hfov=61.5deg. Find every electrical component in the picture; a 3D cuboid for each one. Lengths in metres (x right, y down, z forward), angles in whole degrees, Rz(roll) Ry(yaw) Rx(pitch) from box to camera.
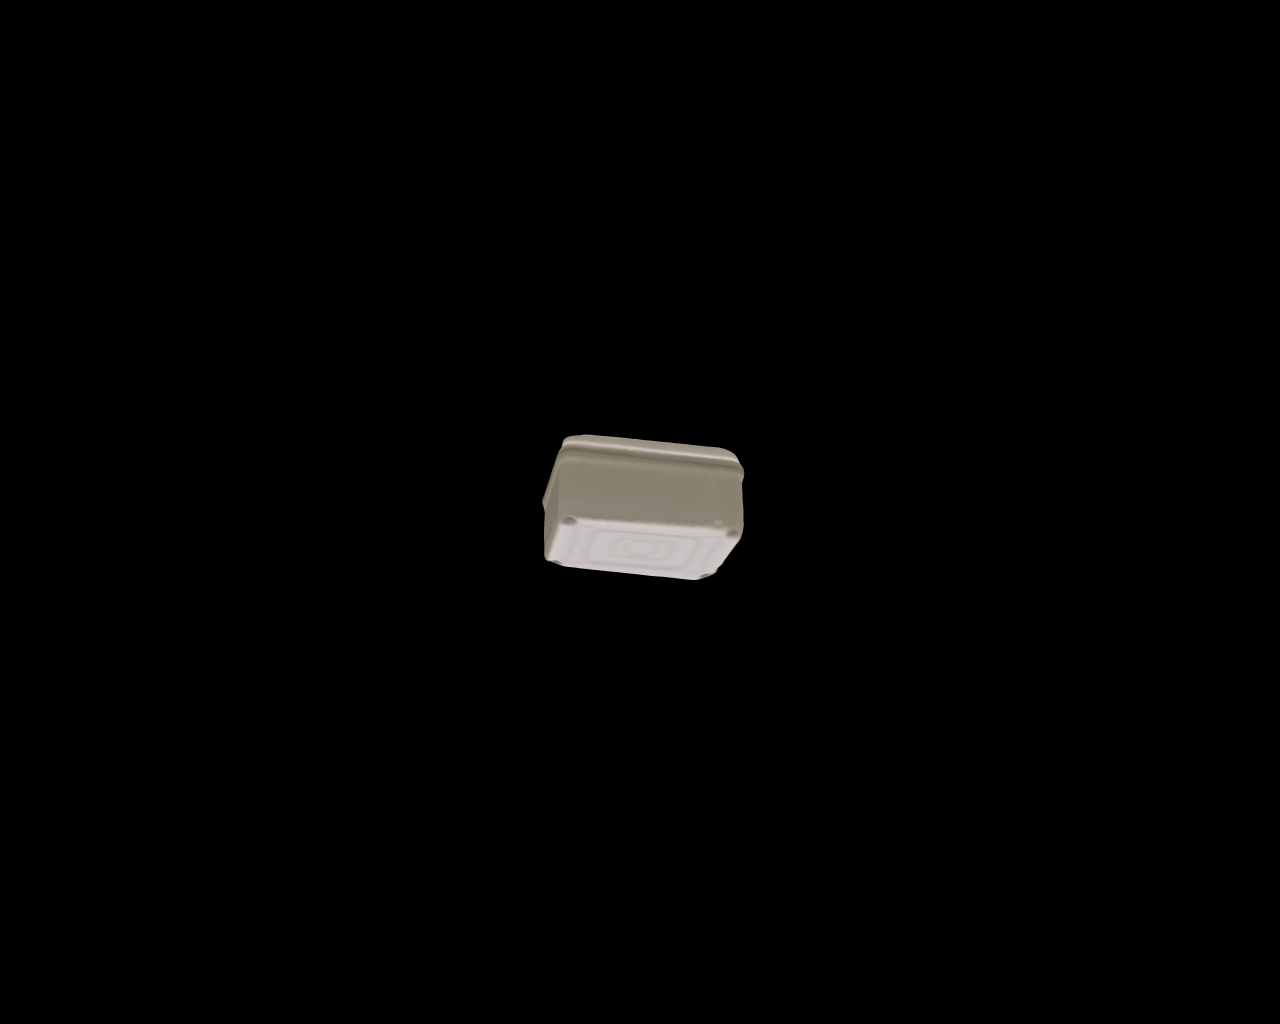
[{"bbox_3d":[0.001,-0.003,0.650,0.113,0.057,0.078,6,-28,-12],"label":"electrical component"}]
